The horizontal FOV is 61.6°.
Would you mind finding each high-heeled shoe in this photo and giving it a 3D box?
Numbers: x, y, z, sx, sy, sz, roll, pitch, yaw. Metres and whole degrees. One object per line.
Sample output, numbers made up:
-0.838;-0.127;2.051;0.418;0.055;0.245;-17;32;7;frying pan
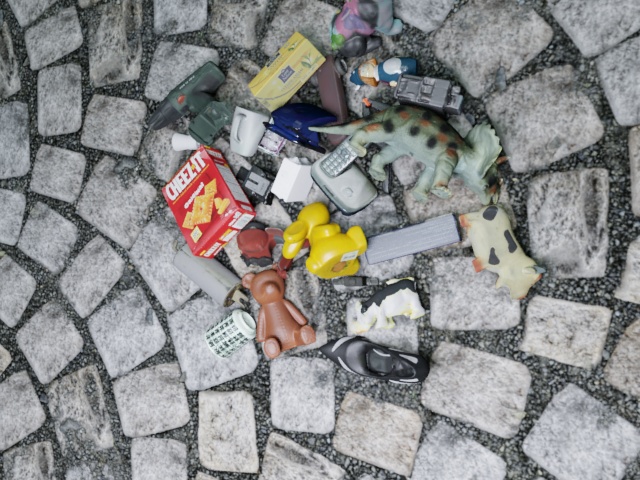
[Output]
0.102;0.251;1.108;0.249;0.145;0.086;2;88;17;high-heeled shoe

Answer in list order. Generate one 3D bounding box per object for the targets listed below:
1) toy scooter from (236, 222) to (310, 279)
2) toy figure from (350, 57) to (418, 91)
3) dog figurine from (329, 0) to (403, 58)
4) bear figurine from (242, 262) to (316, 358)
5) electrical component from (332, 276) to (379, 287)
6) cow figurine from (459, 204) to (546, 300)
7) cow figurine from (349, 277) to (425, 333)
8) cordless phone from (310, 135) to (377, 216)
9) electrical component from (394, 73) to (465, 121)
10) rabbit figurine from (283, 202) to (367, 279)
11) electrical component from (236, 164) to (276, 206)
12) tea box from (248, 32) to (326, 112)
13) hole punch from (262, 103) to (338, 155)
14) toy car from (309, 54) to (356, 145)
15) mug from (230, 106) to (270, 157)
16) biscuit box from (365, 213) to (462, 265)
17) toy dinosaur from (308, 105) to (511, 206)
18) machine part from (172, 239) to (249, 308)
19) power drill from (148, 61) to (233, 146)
-0.108;0.026;1.206;0.184;0.075;0.135;-1;59;14;toy scooter
0.135;-0.366;1.170;0.155;0.057;0.064;1;50;20;toy figure
0.081;-0.487;1.107;0.191;0.219;0.108;-30;76;14;dog figurine
-0.096;0.149;1.193;0.120;0.132;0.195;-15;86;-13;bear figurine
0.078;0.090;1.165;0.094;0.063;0.021;0;88;17;electrical component
0.364;0.023;1.066;0.127;0.085;0.195;-20;81;23;cow figurine
0.133;0.140;1.143;0.167;0.068;0.098;-19;77;13;cow figurine
0.084;-0.155;1.154;0.184;0.088;0.147;-45;75;15;cordless phone
0.228;-0.291;1.104;0.134;0.115;0.058;18;96;20;electrical component
-0.002;-0.003;1.149;0.162;0.121;0.173;-16;60;-14;rabbit figurine
-0.151;-0.138;1.260;0.119;0.047;0.074;33;98;15;electrical component
-0.077;-0.377;1.211;0.169;0.068;0.098;-46;33;11;tea box
-0.039;-0.250;1.160;0.142;0.115;0.092;38;112;36;hole punch
0.033;-0.311;1.202;0.089;0.053;0.202;-15;81;38;toy car
-0.171;-0.248;1.244;0.081;0.109;0.107;19;107;10;mug
0.191;0.000;1.133;0.203;0.059;0.062;-15;85;17;biscuit box
0.194;-0.197;1.068;0.405;0.131;0.192;32;74;7;toy dinosaur
-0.264;0.081;1.273;0.243;0.079;0.079;35;99;16;machine part
-0.301;-0.305;1.275;0.232;0.086;0.207;-43;42;5;power drill
